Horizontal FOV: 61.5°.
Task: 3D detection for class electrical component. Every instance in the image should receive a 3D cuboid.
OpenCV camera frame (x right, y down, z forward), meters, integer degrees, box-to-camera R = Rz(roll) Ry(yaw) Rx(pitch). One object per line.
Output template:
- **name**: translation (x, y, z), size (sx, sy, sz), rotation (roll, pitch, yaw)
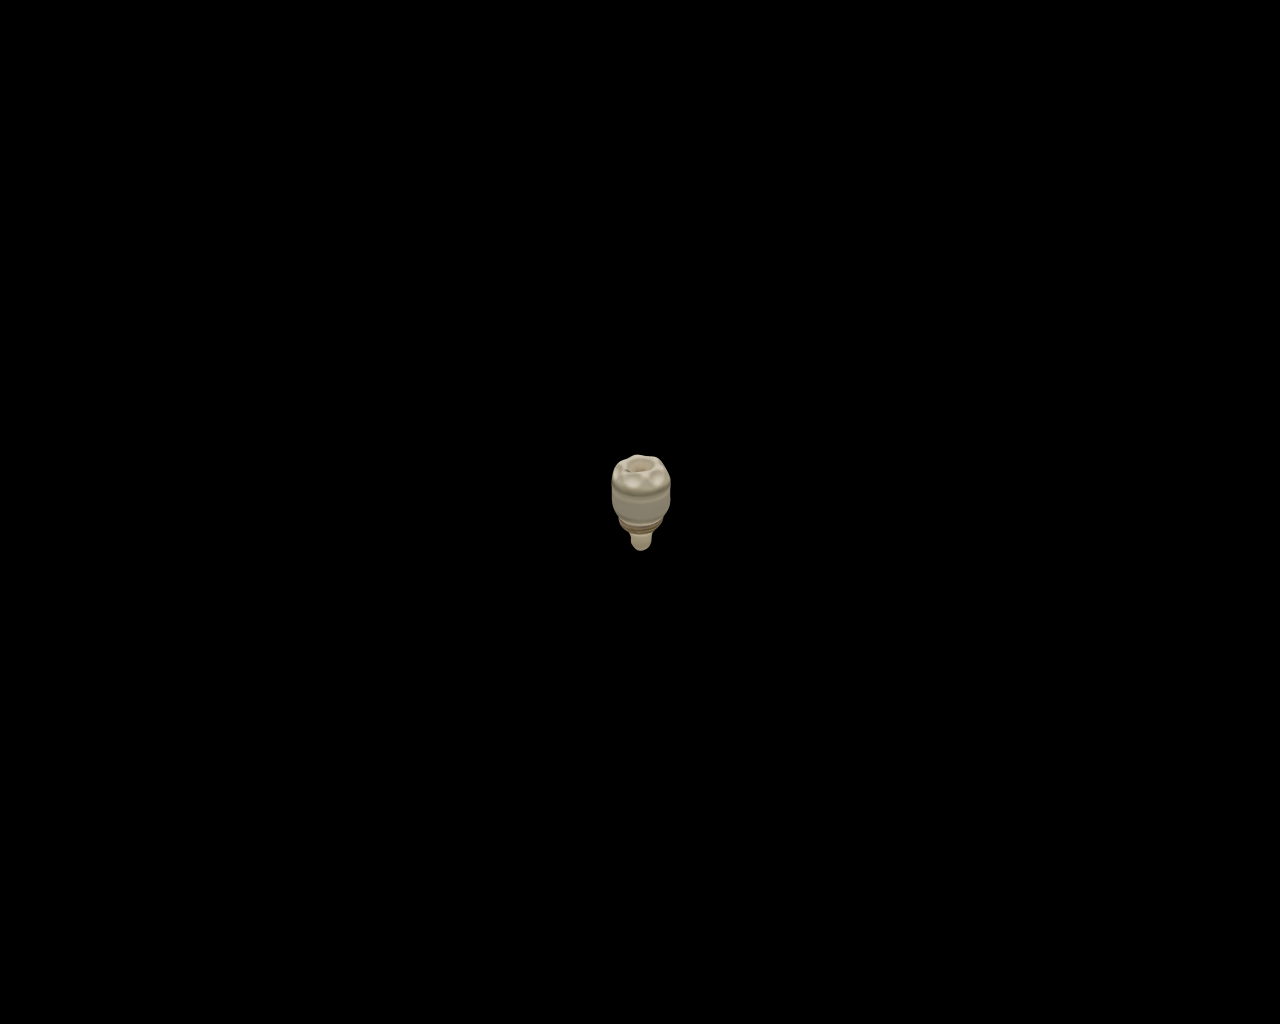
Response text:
- **electrical component**: translation (0.001, -0.003, 0.650), size (0.035, 0.061, 0.035), rotation (0, 31, 0)
